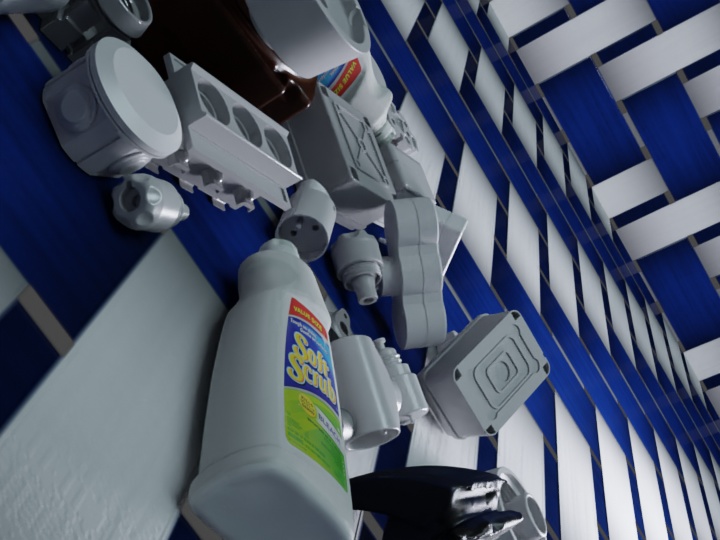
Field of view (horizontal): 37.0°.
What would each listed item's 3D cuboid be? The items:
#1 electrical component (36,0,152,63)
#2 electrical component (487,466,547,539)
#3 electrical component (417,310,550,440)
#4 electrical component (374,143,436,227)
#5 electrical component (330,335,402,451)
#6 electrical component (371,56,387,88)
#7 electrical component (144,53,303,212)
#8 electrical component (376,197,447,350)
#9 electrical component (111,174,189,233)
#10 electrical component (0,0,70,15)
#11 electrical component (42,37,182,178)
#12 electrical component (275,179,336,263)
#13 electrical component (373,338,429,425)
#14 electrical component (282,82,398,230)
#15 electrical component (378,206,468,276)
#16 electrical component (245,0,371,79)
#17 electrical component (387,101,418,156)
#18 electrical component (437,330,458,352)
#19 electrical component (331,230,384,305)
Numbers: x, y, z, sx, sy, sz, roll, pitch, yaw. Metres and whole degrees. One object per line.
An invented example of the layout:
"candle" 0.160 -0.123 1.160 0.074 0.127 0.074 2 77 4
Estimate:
"electrical component" -0.170 -0.164 0.700 0.066 0.055 0.048 47 25 -38
"electrical component" 0.129 0.226 0.949 0.108 0.060 0.108 51 22 -30
"electrical component" 0.116 0.098 1.014 0.113 0.057 0.078 -40 105 -36
"electrical component" 0.025 -0.088 1.092 0.096 0.062 0.061 22 45 -62
"electrical component" 0.007 0.097 0.828 0.079 0.044 0.077 29 38 -58
"electrical component" -0.008 -0.208 1.179 0.080 0.051 0.080 51 22 -31
"electrical component" -0.103 -0.089 0.762 0.121 0.063 0.078 30 38 -58
"electrical component" 0.034 0.005 0.984 0.052 0.074 0.138 -168 -108 -77
"electrical component" -0.128 -0.040 0.678 0.035 0.035 0.061 68 18 13
"electrical component" -0.215 -0.189 0.634 0.079 0.044 0.077 61 19 -6
"electrical component" -0.152 -0.099 0.667 0.080 0.051 0.080 51 22 -31
"electrical component" -0.042 -0.044 0.889 0.043 0.043 0.081 56 20 -21
"electrical component" 0.028 0.094 0.893 0.040 0.040 0.078 21 45 -63
"electrical component" -0.021 -0.103 1.000 0.109 0.056 0.108 24 43 -61
"electrical component" 0.056 -0.024 1.085 0.076 0.083 0.047 24 21 5
"electrical component" -0.046 -0.192 0.789 0.108 0.060 0.108 51 24 -32
"electrical component" 0.018 -0.144 1.153 0.078 0.057 0.058 47 25 -39
"electrical component" 0.119 0.093 1.104 0.058 0.057 0.078 40 30 -49
"electrical component" 0.000 0.000 0.940 0.043 0.043 0.062 33 36 -55
